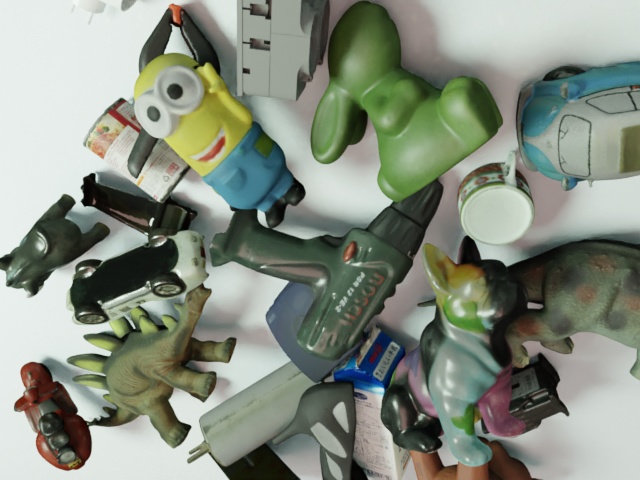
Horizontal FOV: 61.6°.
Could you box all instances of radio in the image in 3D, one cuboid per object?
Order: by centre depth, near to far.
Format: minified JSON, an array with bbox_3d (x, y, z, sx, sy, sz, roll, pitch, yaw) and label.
[{"bbox_3d":[-0.072,0.358,0.778,0.230,0.073,0.131,19,144,55],"label":"radio"}]

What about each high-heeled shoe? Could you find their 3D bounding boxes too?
[{"bbox_3d":[0.052,0.277,0.698,0.145,0.086,0.248,-38,113,19],"label":"high-heeled shoe"}]

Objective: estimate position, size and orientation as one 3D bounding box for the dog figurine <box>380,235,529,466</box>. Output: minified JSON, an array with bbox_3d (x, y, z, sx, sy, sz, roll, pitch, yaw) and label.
[{"bbox_3d":[0.136,0.108,0.577,0.192,0.108,0.219,-10,88,52],"label":"dog figurine"}]

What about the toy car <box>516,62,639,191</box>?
[{"bbox_3d":[0.264,-0.096,0.479,0.162,0.103,0.109,-4,122,16],"label":"toy car"}]

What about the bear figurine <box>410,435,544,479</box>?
[{"bbox_3d":[0.227,0.318,0.745,0.120,0.196,0.132,-16,78,47],"label":"bear figurine"}]

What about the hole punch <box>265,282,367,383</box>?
[{"bbox_3d":[-0.002,0.100,0.668,0.116,0.092,0.142,36,126,-8],"label":"hole punch"}]

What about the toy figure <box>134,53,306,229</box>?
[{"bbox_3d":[-0.094,-0.091,0.502,0.180,0.089,0.082,42,83,-25],"label":"toy figure"}]

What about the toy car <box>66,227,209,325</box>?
[{"bbox_3d":[-0.223,0.046,0.642,0.202,0.073,0.056,-21,155,19],"label":"toy car"}]

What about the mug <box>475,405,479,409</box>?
[{"bbox_3d":[0.165,0.200,0.704,0.110,0.081,0.107,28,134,7],"label":"mug"}]

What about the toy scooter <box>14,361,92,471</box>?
[{"bbox_3d":[-0.405,0.265,0.807,0.184,0.075,0.135,61,156,4],"label":"toy scooter"}]

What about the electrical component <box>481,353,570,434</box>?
[{"bbox_3d":[0.251,0.206,0.693,0.119,0.075,0.047,-32,113,30],"label":"electrical component"}]

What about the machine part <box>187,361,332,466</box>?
[{"bbox_3d":[-0.072,0.226,0.726,0.243,0.079,0.079,-32,115,-6],"label":"machine part"}]

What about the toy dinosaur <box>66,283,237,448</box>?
[{"bbox_3d":[-0.254,0.197,0.775,0.198,0.105,0.471,33,128,-1],"label":"toy dinosaur"}]

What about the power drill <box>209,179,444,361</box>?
[{"bbox_3d":[-0.001,-0.002,0.588,0.207,0.086,0.232,24,92,-1],"label":"power drill"}]

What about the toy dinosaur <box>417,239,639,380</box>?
[{"bbox_3d":[0.318,0.064,0.568,0.405,0.131,0.192,16,108,13],"label":"toy dinosaur"}]

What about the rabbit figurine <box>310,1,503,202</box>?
[{"bbox_3d":[0.066,-0.133,0.508,0.159,0.121,0.170,-36,92,35],"label":"rabbit figurine"}]

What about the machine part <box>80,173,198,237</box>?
[{"bbox_3d":[-0.223,-0.036,0.654,0.139,0.039,0.084,26,129,-7],"label":"machine part"}]

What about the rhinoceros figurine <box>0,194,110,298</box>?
[{"bbox_3d":[-0.338,0.017,0.664,0.073,0.112,0.190,44,140,-22],"label":"rhinoceros figurine"}]
